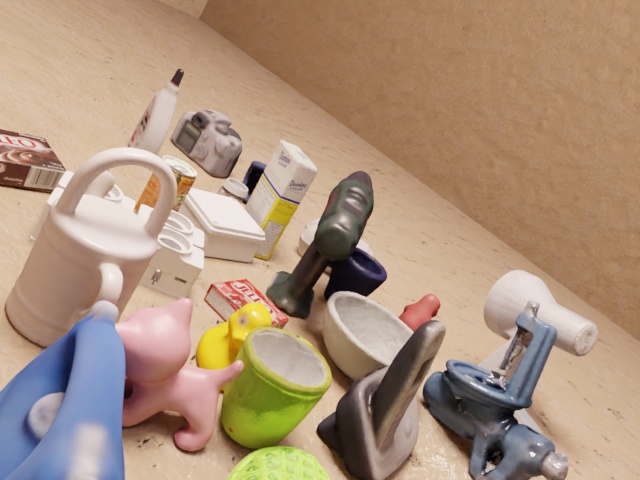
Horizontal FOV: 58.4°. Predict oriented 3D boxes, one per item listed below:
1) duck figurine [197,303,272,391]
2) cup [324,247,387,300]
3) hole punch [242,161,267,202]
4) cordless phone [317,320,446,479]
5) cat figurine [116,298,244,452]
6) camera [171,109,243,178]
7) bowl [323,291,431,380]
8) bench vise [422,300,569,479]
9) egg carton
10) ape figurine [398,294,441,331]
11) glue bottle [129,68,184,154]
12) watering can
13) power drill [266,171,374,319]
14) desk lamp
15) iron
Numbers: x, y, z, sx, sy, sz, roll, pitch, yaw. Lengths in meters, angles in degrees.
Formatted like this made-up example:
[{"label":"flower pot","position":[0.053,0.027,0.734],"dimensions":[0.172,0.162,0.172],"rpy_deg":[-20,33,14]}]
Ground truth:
[{"label":"duck figurine","position":[-0.084,0.105,0.630],"dimensions":[0.077,0.086,0.104],"rpy_deg":[31,18,-8]},{"label":"cup","position":[0.038,0.064,0.928],"dimensions":[0.118,0.095,0.091],"rpy_deg":[24,20,-28]},{"label":"hole punch","position":[-0.104,-0.111,1.142],"dimensions":[0.109,0.091,0.101],"rpy_deg":[30,18,-9]},{"label":"cordless phone","position":[0.096,0.162,0.629],"dimensions":[0.094,0.185,0.148],"rpy_deg":[40,19,20]},{"label":"cat figurine","position":[-0.129,0.108,0.497],"dimensions":[0.128,0.117,0.067],"rpy_deg":[26,19,-21]},{"label":"camera","position":[-0.209,-0.208,1.195],"dimensions":[0.143,0.100,0.137],"rpy_deg":[40,19,20]},{"label":"bowl","position":[0.065,0.150,0.788],"dimensions":[0.168,0.074,0.167],"rpy_deg":[30,18,-11]},{"label":"bench vise","position":[0.259,0.202,0.750],"dimensions":[0.207,0.219,0.122],"rpy_deg":[43,20,28]},{"label":"egg carton","position":[0.031,0.022,1.067],"dimensions":[0.150,0.069,0.107],"rpy_deg":[33,18,-3]},{"label":"ape figurine","position":[0.175,0.134,0.988],"dimensions":[0.076,0.092,0.077],"rpy_deg":[19,23,-38]},{"label":"glue bottle","position":[-0.278,-0.220,0.992],"dimensions":[0.037,0.173,0.078],"rpy_deg":[18,24,-40]},{"label":"watering can","position":[-0.207,-0.005,0.530],"dimensions":[0.172,0.194,0.101],"rpy_deg":[43,20,26]},{"label":"power drill","position":[0.008,0.003,0.851],"dimensions":[0.076,0.208,0.229],"rpy_deg":[32,18,-5]},{"label":"desk lamp","position":[0.342,0.182,0.954],"dimensions":[0.118,0.213,0.202],"rpy_deg":[21,22,-33]},{"label":"iron","position":[-0.165,0.116,0.376],"dimensions":[0.119,0.141,0.257],"rpy_deg":[24,20,-26]}]
